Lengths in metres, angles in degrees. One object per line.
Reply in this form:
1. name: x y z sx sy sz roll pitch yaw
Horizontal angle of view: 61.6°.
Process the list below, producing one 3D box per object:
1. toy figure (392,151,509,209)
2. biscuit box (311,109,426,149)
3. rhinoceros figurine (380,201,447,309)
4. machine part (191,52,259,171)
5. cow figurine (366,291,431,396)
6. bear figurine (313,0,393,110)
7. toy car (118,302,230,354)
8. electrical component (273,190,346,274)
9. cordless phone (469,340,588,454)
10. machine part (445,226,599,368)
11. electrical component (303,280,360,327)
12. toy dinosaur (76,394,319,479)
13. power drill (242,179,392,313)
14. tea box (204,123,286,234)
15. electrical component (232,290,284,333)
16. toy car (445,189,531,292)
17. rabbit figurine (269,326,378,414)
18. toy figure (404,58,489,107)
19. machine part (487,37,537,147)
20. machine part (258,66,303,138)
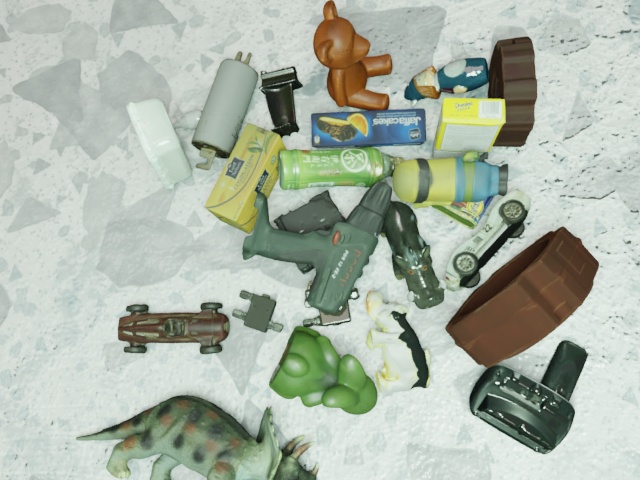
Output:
1. toy figure: 0.207 -0.098 0.856 0.180 0.089 0.082 2 75 14
2. biscuit box: 0.086 -0.197 0.957 0.203 0.059 0.062 -1 97 6
3. rhinoceros figurine: 0.152 0.022 0.883 0.073 0.112 0.190 -18 68 0
4. machine part: -0.175 -0.242 0.996 0.079 0.079 0.243 16 79 10
5. cow figurine: 0.126 0.161 0.876 0.098 0.068 0.167 -9 80 -1
6. bear figurine: 0.059 -0.310 0.924 0.132 0.195 0.120 5 75 6
7. toy car: -0.258 0.153 0.932 0.202 0.053 0.089 -1 81 5
8. electrical component: -0.002 -0.003 0.934 0.115 0.058 0.134 -31 75 1
9. cordless phone: 0.335 0.221 0.844 0.147 0.088 0.184 29 71 12
10. machine part: 0.297 0.085 0.789 0.087 0.201 0.201 49 131 7
11. electrical component: 0.018 0.106 0.912 0.102 0.045 0.078 -5 76 6
12. toy dinosaur: -0.197 0.321 0.859 0.405 0.131 0.192 21 68 15
13. power drill: -0.010 -0.013 0.867 0.207 0.086 0.232 18 90 -5
14. tea box: -0.126 -0.107 0.951 0.068 0.098 0.169 25 83 12
15. electrical component: -0.103 0.125 0.934 0.094 0.021 0.063 18 80 11
16. toy car: 0.275 0.004 0.888 0.202 0.073 0.056 -47 60 -5
17. rabbit figurine: 0.021 0.214 0.848 0.170 0.159 0.121 26 72 -4
18. toy figure: 0.218 -0.283 0.952 0.155 0.057 0.064 -7 32 28
19. machine part: 0.316 -0.243 0.895 0.056 0.179 0.179 0 78 9
20. machine part: -0.071 -0.261 1.010 0.084 0.039 0.139 -6 75 0
